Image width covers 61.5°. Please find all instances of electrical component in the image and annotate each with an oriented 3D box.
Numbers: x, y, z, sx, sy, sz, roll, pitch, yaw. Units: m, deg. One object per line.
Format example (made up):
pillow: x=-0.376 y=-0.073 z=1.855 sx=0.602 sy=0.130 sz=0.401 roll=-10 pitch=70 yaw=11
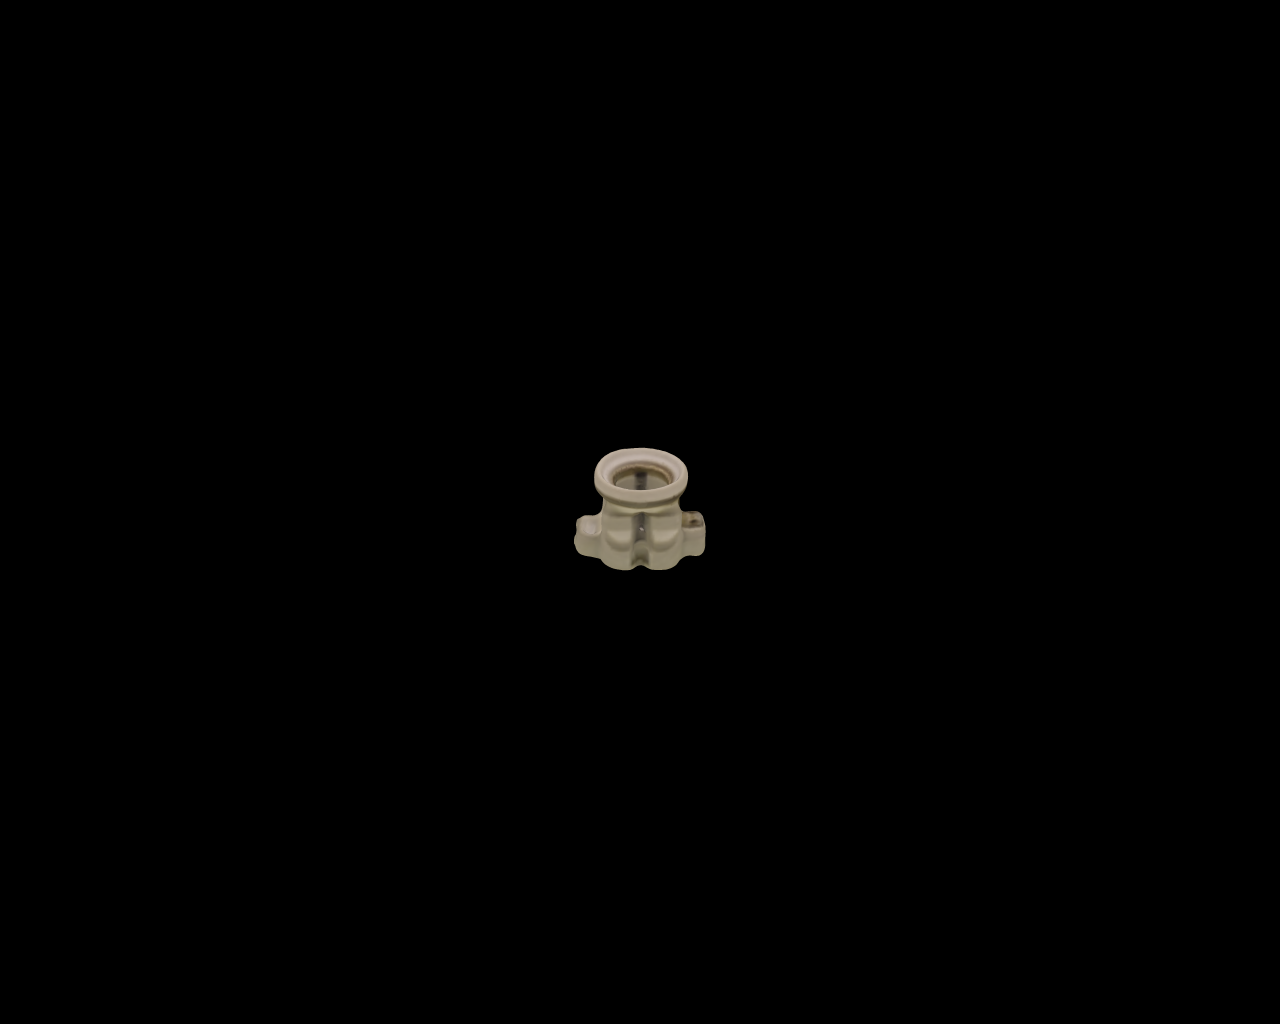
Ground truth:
electrical component: x=0.001 y=-0.003 z=0.650 sx=0.078 sy=0.056 sz=0.058 roll=0 pitch=32 yaw=0
